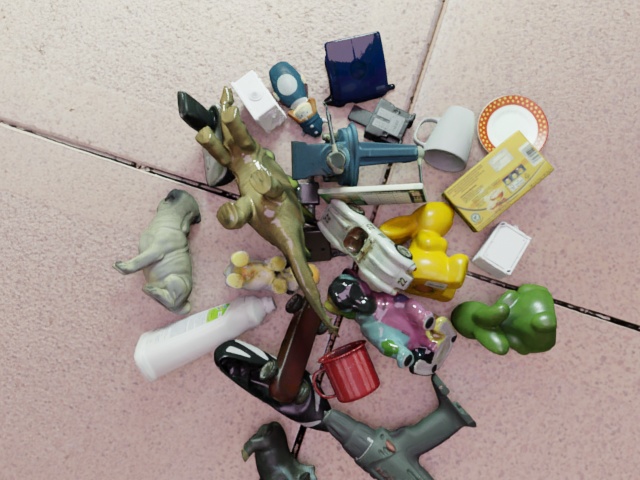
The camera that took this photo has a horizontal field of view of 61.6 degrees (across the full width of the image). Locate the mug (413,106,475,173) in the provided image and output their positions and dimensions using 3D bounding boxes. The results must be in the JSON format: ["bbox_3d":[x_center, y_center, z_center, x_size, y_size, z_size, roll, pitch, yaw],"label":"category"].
[{"bbox_3d":[0.232,-0.192,0.988,0.110,0.080,0.107,22,74,12],"label":"mug"}]

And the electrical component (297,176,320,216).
[{"bbox_3d":[-0.033,-0.086,1.017,0.063,0.021,0.094,-1,84,4],"label":"electrical component"}]

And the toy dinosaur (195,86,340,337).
[{"bbox_3d":[-0.081,-0.058,0.891,0.105,0.198,0.471,-27,69,18],"label":"toy dinosaur"}]

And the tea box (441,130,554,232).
[{"bbox_3d":[0.314,-0.102,0.960,0.169,0.068,0.098,-39,85,9],"label":"tea box"}]

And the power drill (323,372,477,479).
[{"bbox_3d":[0.148,0.324,0.924,0.207,0.086,0.232,-42,89,-7],"label":"power drill"}]

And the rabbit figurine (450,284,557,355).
[{"bbox_3d":[0.309,0.147,0.918,0.170,0.159,0.121,-3,93,19],"label":"rabbit figurine"}]

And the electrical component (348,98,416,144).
[{"bbox_3d":[0.112,-0.224,1.011,0.119,0.047,0.075,30,86,4],"label":"electrical component"}]

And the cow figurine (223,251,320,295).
[{"bbox_3d":[-0.089,0.067,0.977,0.167,0.098,0.068,8,78,-14],"label":"cow figurine"}]

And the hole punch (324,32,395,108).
[{"bbox_3d":[0.068,-0.320,1.006,0.142,0.092,0.115,-12,87,-1],"label":"hole punch"}]

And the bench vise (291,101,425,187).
[{"bbox_3d":[0.069,-0.146,0.926,0.241,0.223,0.128,-2,89,-6],"label":"bench vise"}]

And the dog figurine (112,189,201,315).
[{"bbox_3d":[-0.260,0.020,0.990,0.172,0.121,0.190,49,69,-25],"label":"dog figurine"}]

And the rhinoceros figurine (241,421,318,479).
[{"bbox_3d":[-0.064,0.414,0.942,0.112,0.073,0.190,-27,81,-10],"label":"rhinoceros figurine"}]

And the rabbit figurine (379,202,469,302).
[{"bbox_3d":[0.186,0.010,0.962,0.163,0.121,0.173,10,70,14],"label":"rabbit figurine"}]

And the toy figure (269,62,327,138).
[{"bbox_3d":[-0.044,-0.263,1.022,0.064,0.058,0.154,-35,83,38],"label":"toy figure"}]

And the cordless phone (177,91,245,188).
[{"bbox_3d":[-0.199,-0.178,0.954,0.089,0.184,0.146,-7,83,11],"label":"cordless phone"}]

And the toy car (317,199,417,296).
[{"bbox_3d":[0.078,0.009,0.907,0.202,0.056,0.073,45,118,25],"label":"toy car"}]

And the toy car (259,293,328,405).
[{"bbox_3d":[-0.042,0.184,0.928,0.089,0.053,0.202,37,48,-23],"label":"toy car"}]

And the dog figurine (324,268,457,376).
[{"bbox_3d":[0.111,0.134,0.949,0.219,0.191,0.108,30,89,40],"label":"dog figurine"}]

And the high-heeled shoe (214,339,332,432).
[{"bbox_3d":[-0.071,0.255,0.919,0.249,0.145,0.086,35,88,8],"label":"high-heeled shoe"}]

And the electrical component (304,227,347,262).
[{"bbox_3d":[-0.003,-0.002,0.997,0.102,0.045,0.078,-9,112,5],"label":"electrical component"}]
